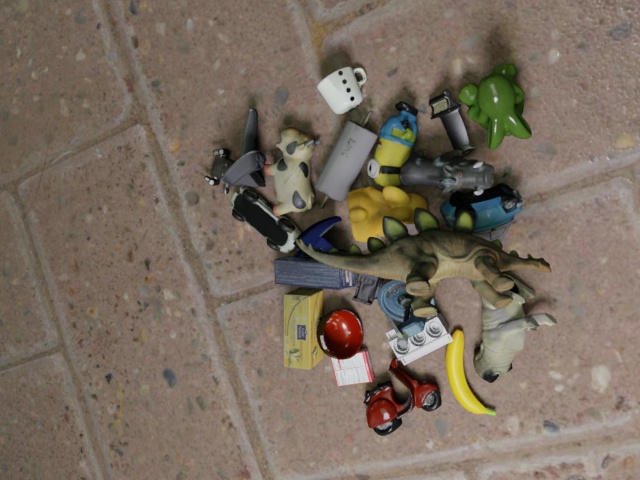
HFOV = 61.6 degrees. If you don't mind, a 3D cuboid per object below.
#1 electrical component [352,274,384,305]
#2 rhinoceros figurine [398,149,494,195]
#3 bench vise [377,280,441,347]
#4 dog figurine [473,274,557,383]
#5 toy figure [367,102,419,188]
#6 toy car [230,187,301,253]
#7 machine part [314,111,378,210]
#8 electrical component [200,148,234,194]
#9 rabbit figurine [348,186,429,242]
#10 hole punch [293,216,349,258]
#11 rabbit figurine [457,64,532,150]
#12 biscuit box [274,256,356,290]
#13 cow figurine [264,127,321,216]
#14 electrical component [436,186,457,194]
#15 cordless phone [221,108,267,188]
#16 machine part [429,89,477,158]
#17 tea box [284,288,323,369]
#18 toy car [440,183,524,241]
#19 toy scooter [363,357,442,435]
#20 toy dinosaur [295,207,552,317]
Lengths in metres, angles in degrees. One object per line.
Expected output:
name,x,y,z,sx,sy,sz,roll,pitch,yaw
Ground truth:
electrical component,0.115,0.079,1.190,0.048,0.075,0.119,16,104,17
rhinoceros figurine,0.252,-0.136,1.070,0.191,0.112,0.073,9,112,32
bench vise,0.201,0.113,1.088,0.224,0.241,0.128,-30,111,34
dog figurine,0.357,0.179,1.109,0.190,0.121,0.172,-54,42,33
toy figure,0.163,-0.198,1.148,0.089,0.082,0.180,25,100,18
toy car,-0.132,-0.047,1.279,0.202,0.056,0.073,39,112,14
machine part,0.057,-0.174,1.188,0.079,0.079,0.243,33,105,14
electrical component,-0.242,-0.172,1.312,0.078,0.045,0.102,31,104,16
rabbit figurine,0.147,-0.068,1.141,0.173,0.162,0.122,-4,81,2
hole punch,-0.002,-0.004,1.192,0.116,0.142,0.092,-6,94,-9
rabbit figurine,0.334,-0.256,1.033,0.121,0.170,0.159,-17,88,21
biscuit box,-0.015,0.072,1.209,0.203,0.059,0.062,2,95,40
cow figurine,-0.056,-0.160,1.226,0.127,0.085,0.194,-8,95,18
electrical component,0.264,-0.142,1.146,0.094,0.021,0.063,40,106,13
cordless phone,-0.164,-0.212,1.228,0.089,0.146,0.184,8,96,2
machine part,0.273,-0.238,1.114,0.039,0.084,0.138,-27,94,-22
tea box,-0.037,0.201,1.242,0.068,0.098,0.169,1,96,20
toy car,0.332,-0.047,1.097,0.162,0.109,0.102,-13,114,9
toy scooter,0.166,0.341,1.194,0.184,0.075,0.135,-34,83,16
toy dinosaur,0.190,0.037,0.992,0.472,0.199,0.104,0,136,-2
